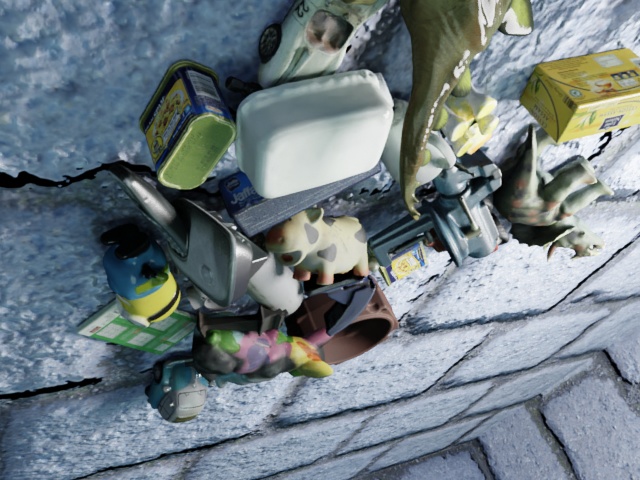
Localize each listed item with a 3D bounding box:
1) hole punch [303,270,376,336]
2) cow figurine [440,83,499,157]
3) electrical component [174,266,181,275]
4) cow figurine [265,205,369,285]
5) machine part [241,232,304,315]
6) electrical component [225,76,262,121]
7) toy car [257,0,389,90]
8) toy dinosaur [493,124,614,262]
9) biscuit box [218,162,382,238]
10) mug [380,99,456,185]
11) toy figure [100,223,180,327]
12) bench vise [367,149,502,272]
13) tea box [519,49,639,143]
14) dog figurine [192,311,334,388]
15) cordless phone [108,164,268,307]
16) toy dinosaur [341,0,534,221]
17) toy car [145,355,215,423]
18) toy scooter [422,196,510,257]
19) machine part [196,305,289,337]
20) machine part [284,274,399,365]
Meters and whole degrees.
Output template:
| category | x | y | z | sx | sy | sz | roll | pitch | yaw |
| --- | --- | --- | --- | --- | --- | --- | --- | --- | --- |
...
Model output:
| category | x | y | z | sx | sy | sz | roll | pitch | yaw |
| --- | --- | --- | --- | --- | --- | --- | --- | --- | --- |
| hole punch | 0.040 | 0.094 | 0.908 | 0.116 | 0.092 | 0.142 | -21 | -174 | 2 |
| cow figurine | 0.175 | -0.164 | 0.693 | 0.068 | 0.098 | 0.167 | -40 | 164 | 12 |
| electrical component | -0.176 | 0.015 | 0.760 | 0.063 | 0.021 | 0.094 | -5 | 143 | -28 |
| cow figurine | -0.002 | -0.002 | 0.779 | 0.086 | 0.127 | 0.195 | 4 | -175 | 38 |
| machine part | -0.084 | 0.056 | 0.830 | 0.079 | 0.079 | 0.243 | -28 | 147 | 3 |
| electrical component | -0.072 | -0.135 | 0.601 | 0.102 | 0.045 | 0.078 | 3 | 110 | -40 |
| toy car | 0.011 | -0.220 | 0.518 | 0.073 | 0.056 | 0.201 | 10 | 134 | -42 |
| toy dinosaur | 0.371 | -0.076 | 0.922 | 0.404 | 0.131 | 0.192 | 20 | 126 | -41 |
| biscuit box | -0.026 | -0.080 | 0.690 | 0.203 | 0.059 | 0.062 | -26 | 149 | 0 |
| mug | 0.114 | -0.125 | 0.683 | 0.081 | 0.110 | 0.107 | -53 | 135 | -4 |
| toy figure | -0.236 | 0.051 | 0.719 | 0.089 | 0.082 | 0.180 | -11 | 142 | -18 |
| bench vise | 0.169 | -0.031 | 0.829 | 0.241 | 0.129 | 0.223 | -29 | 135 | 8 |
| tea box | 0.385 | -0.205 | 0.755 | 0.170 | 0.098 | 0.068 | -14 | 145 | -15 |
| dog figurine | -0.086 | 0.187 | 0.920 | 0.219 | 0.108 | 0.191 | -5 | 149 | 11 |
| cordless phone | -0.156 | -0.015 | 0.624 | 0.089 | 0.147 | 0.184 | -48 | 143 | -11 |
| toy dinosaur | 0.122 | -0.227 | 0.466 | 0.198 | 0.105 | 0.470 | -5 | 122 | -43 |
| toy car | -0.268 | 0.293 | 1.021 | 0.109 | 0.103 | 0.161 | 6 | 134 | -38 |
| toy scooter | 0.259 | -0.012 | 0.968 | 0.135 | 0.075 | 0.183 | -34 | 144 | 13 |
| machine part | -0.123 | 0.128 | 0.843 | 0.139 | 0.039 | 0.084 | -1 | 160 | -14 |
| machine part | 0.047 | 0.169 | 1.072 | 0.201 | 0.087 | 0.201 | -28 | 146 | 5 |
